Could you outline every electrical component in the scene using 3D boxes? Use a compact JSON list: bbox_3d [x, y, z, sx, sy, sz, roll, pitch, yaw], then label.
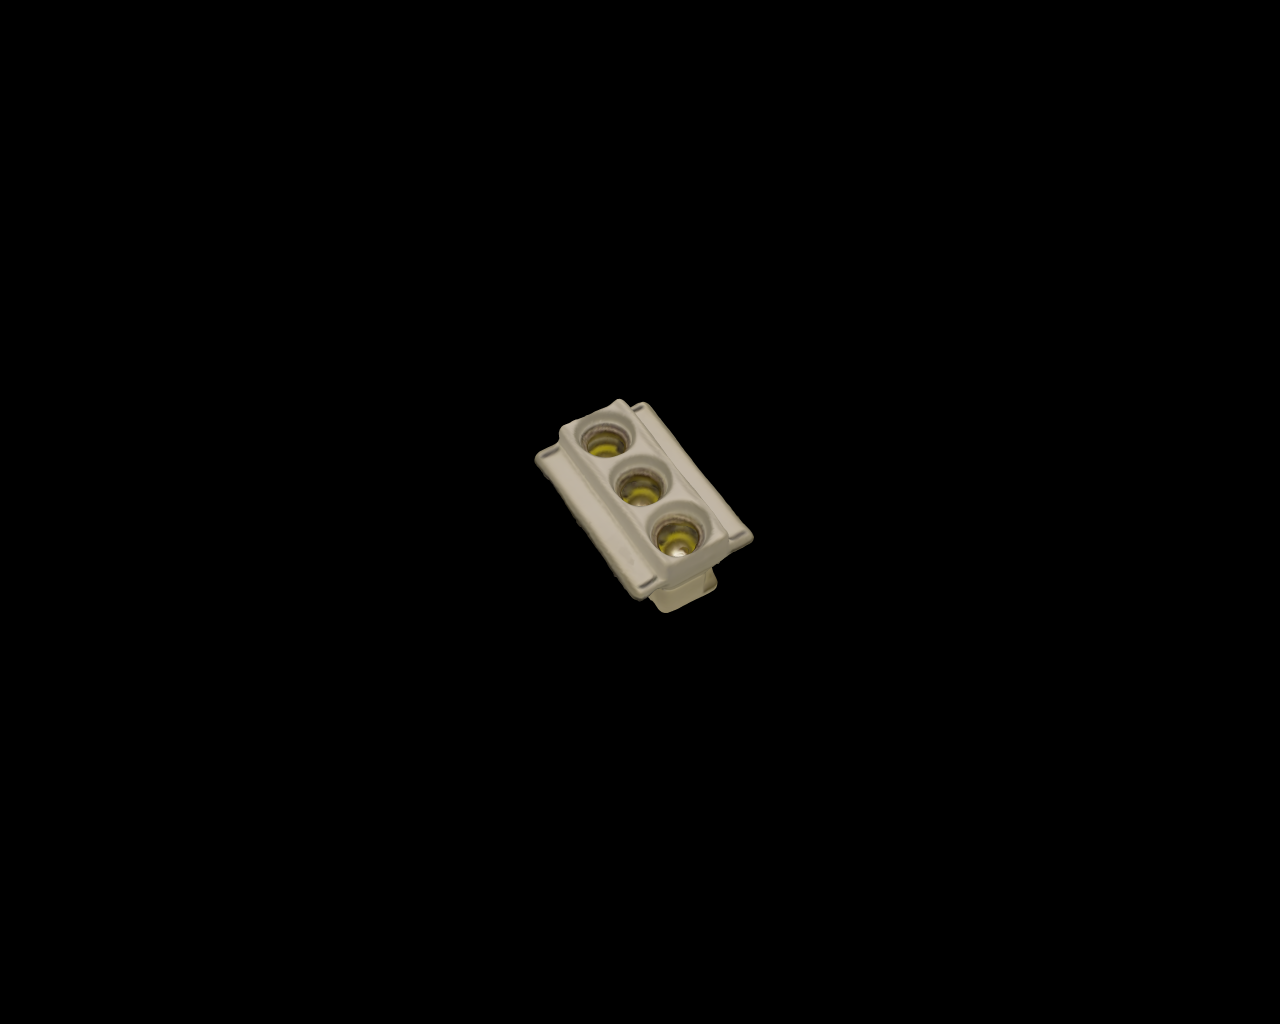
[{"bbox_3d":[0.001,-0.003,0.650,0.079,0.121,0.063,-27,-32,-18],"label":"electrical component"}]
